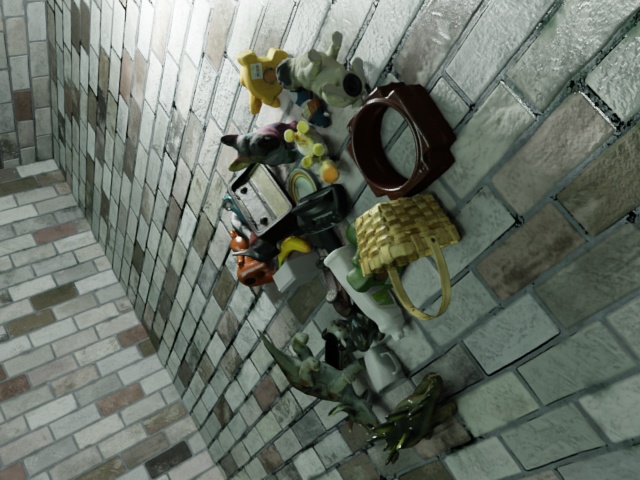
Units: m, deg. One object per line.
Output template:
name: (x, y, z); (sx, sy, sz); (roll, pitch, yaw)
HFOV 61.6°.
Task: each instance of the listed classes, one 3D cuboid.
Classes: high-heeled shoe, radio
high-heeled shoe: (-0.191, -0.033, 1.622); (0.086, 0.145, 0.249); (75, -171, -49)
radio: (-0.152, -0.102, 1.445); (0.230, 0.131, 0.073); (54, -171, 36)

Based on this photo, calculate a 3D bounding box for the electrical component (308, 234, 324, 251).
electrical component: (-0.003, -0.004, 1.432); (0.063, 0.021, 0.093); (37, 134, 36)

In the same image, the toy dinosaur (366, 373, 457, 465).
toy dinosaur: (0.212, 0.402, 1.211); (0.105, 0.198, 0.470); (41, 139, 29)

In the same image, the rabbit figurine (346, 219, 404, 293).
rabbit figurine: (0.107, 0.012, 1.216); (0.170, 0.121, 0.159); (61, 149, 36)

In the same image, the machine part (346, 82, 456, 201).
machine part: (0.152, -0.191, 1.065); (0.201, 0.087, 0.201); (61, 143, 11)

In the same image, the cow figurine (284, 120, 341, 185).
cow figurine: (-0.005, -0.201, 1.276); (0.068, 0.098, 0.167); (-37, 82, 19)

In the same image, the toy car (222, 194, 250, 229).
toy car: (-0.203, -0.109, 1.579); (0.162, 0.109, 0.103); (43, 122, 18)

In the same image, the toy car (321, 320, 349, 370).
toy car: (0.046, 0.317, 1.515); (0.074, 0.056, 0.201); (27, 130, 35)

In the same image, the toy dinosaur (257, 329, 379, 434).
toy dinosaur: (-0.008, 0.372, 1.447); (0.405, 0.131, 0.192); (28, 122, 0)

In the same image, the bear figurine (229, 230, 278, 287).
bear figurine: (-0.211, 0.047, 1.686); (0.120, 0.132, 0.196); (56, -163, -48)

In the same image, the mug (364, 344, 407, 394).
mug: (0.158, 0.313, 1.339); (0.107, 0.081, 0.109); (58, 151, 29)

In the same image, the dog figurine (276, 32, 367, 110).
dog figurine: (-0.001, -0.340, 1.173); (0.191, 0.121, 0.172); (-7, 112, 60)

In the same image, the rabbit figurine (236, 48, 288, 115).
rabbit figurine: (-0.148, -0.406, 1.356); (0.173, 0.122, 0.162); (37, 147, 56)

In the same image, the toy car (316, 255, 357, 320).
toy car: (0.043, 0.112, 1.334); (0.089, 0.053, 0.202); (42, -162, -31)

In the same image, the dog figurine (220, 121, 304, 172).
dog figurine: (-0.156, -0.229, 1.345); (0.192, 0.219, 0.108); (0, 104, 53)

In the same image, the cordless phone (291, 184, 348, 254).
cordless phone: (0.029, -0.036, 1.335); (0.147, 0.089, 0.184); (-21, 110, 37)

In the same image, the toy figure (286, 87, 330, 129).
toy figure: (-0.031, -0.325, 1.267); (0.154, 0.058, 0.064); (60, -176, 9)

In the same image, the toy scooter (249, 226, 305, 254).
toy scooter: (-0.127, -0.050, 1.499); (0.184, 0.075, 0.135); (-26, 68, 19)

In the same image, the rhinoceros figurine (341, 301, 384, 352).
rhinoceros figurine: (0.103, 0.217, 1.365); (0.112, 0.073, 0.190); (38, 136, 34)
